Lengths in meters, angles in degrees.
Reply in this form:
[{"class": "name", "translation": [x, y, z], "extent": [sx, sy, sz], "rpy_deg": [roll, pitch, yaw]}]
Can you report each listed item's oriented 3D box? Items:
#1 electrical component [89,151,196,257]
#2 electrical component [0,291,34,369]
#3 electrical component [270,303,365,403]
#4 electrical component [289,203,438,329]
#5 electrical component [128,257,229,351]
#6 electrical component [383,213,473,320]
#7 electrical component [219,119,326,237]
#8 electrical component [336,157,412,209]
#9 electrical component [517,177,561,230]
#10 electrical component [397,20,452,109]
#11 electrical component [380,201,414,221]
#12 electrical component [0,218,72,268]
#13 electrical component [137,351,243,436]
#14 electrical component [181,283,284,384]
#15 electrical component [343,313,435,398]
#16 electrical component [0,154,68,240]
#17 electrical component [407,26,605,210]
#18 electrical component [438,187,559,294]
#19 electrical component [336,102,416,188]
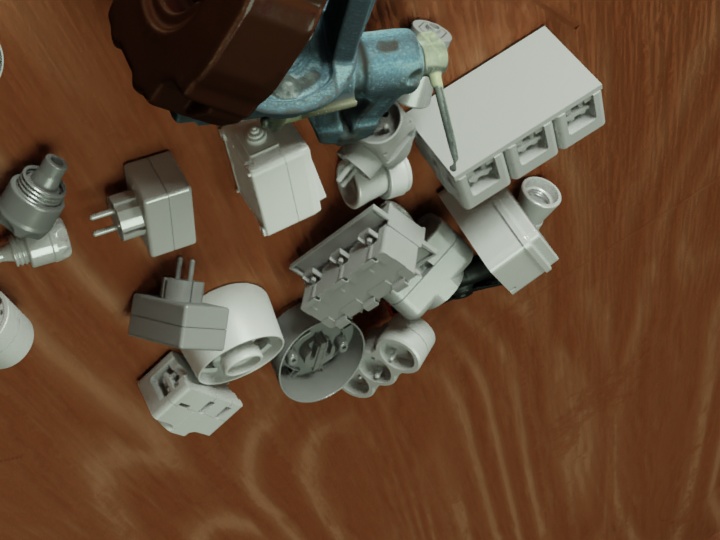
[{"class": "electrical component", "translation": [-0.175, -0.046, 0.847], "extent": [0.077, 0.047, 0.065], "rpy_deg": [-20, 144, -20]}, {"class": "electrical component", "translation": [-0.295, 0.048, 0.860], "extent": [0.055, 0.055, 0.047], "rpy_deg": [-32, 150, -3]}, {"class": "electrical component", "translation": [-0.047, 0.079, 1.095], "extent": [0.099, 0.064, 0.099], "rpy_deg": [-22, 145, -17]}, {"class": "electrical component", "translation": [0.000, 0.000, 0.992], "extent": [0.079, 0.063, 0.121], "rpy_deg": [34, 133, -25]}, {"class": "electrical component", "translation": [-0.156, 0.027, 0.939], "extent": [0.047, 0.083, 0.075], "rpy_deg": [7, 91, -44]}, {"class": "electrical component", "translation": [0.062, -0.001, 1.064], "extent": [0.059, 0.054, 0.095], "rpy_deg": [43, 88, -21]}, {"class": "electrical component", "translation": [-0.069, -0.086, 0.872], "extent": [0.061, 0.061, 0.096], "rpy_deg": [-26, 145, -12]}, {"class": "electrical component", "translation": [0.013, -0.082, 0.961], "extent": [0.055, 0.045, 0.045], "rpy_deg": [-18, 143, -23]}, {"class": "electrical component", "translation": [0.179, -0.060, 1.132], "extent": [0.044, 0.044, 0.065], "rpy_deg": [-12, 145, -29]}, {"class": "electrical component", "translation": [0.049, -0.171, 0.884], "extent": [0.044, 0.044, 0.065], "rpy_deg": [-4, 132, -37]}, {"class": "electrical component", "translation": [0.021, -0.033, 1.032], "extent": [0.062, 0.048, 0.048], "rpy_deg": [-38, 147, 20]}, {"class": "electrical component", "translation": [-0.256, -0.018, 0.827], "extent": [0.061, 0.035, 0.035], "rpy_deg": [-18, 143, -18]}, {"class": "electrical component", "translation": [-0.170, 0.126, 1.063], "extent": [0.056, 0.050, 0.089], "rpy_deg": [-42, 145, 12]}, {"class": "electrical component", "translation": [-0.124, 0.065, 1.035], "extent": [0.099, 0.064, 0.099], "rpy_deg": [-24, 159, -10]}, {"class": "electrical component", "translation": [0.031, 0.081, 1.150], "extent": [0.138, 0.052, 0.073], "rpy_deg": [-36, -165, 49]}, {"class": "electrical component", "translation": [-0.236, -0.056, 0.787], "extent": [0.043, 0.043, 0.062], "rpy_deg": [11, 125, -47]}, {"class": "electrical component", "translation": [0.130, -0.132, 0.955], "extent": [0.150, 0.089, 0.061], "rpy_deg": [-32, 146, -2]}, {"class": "electrical component", "translation": [0.136, -0.042, 1.053], "extent": [0.057, 0.113, 0.078], "rpy_deg": [-37, 146, 10]}, {"class": "electrical component", "translation": [0.007, -0.102, 0.901], "extent": [0.079, 0.043, 0.077], "rpy_deg": [-51, 168, -1]}]
